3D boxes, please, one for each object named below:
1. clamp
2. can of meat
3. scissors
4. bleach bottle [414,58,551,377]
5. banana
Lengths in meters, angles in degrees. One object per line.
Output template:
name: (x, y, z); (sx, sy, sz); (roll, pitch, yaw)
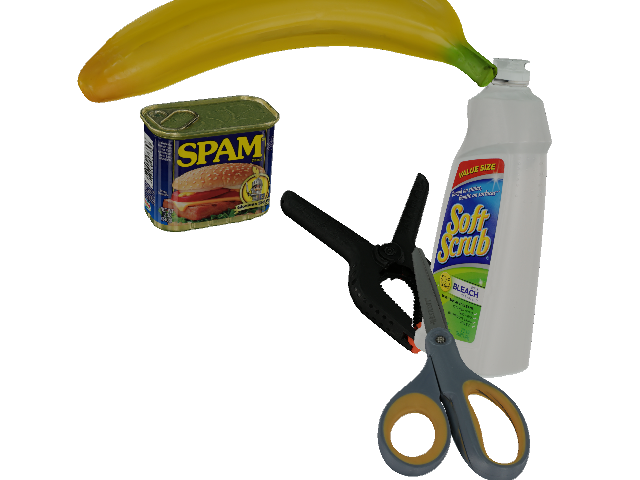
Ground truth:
clamp: (0.054, 0.018, 1.065); (0.164, 0.210, 0.036); (-4, -36, -14)
can of meat: (-0.086, -0.059, 0.818); (0.101, 0.084, 0.057); (-10, 32, -25)
scissors: (0.061, 0.076, 0.671); (0.096, 0.016, 0.202); (-14, 41, -14)
bleach bottle: (0.136, -0.022, 0.870); (0.067, 0.251, 0.103); (-5, 16, -33)
banana: (-0.017, -0.101, 0.512); (0.197, 0.037, 0.069); (-5, 45, -7)
